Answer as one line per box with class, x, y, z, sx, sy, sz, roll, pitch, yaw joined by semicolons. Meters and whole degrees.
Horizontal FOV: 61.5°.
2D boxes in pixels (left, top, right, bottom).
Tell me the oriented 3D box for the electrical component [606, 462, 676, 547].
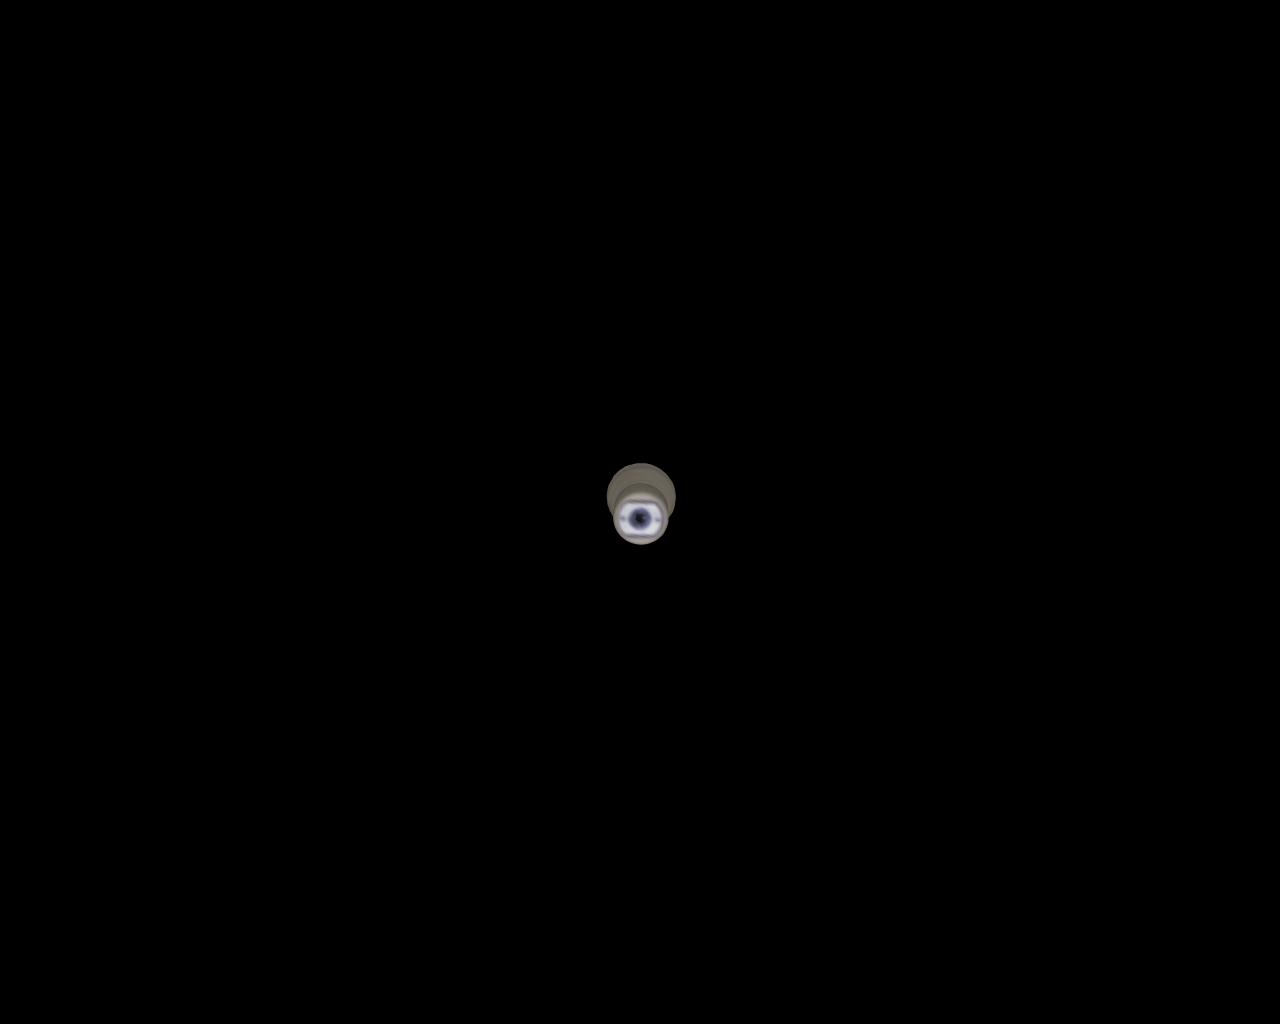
electrical component;0.001;-0.003;0.650;0.044;0.044;0.065;0;13;0
